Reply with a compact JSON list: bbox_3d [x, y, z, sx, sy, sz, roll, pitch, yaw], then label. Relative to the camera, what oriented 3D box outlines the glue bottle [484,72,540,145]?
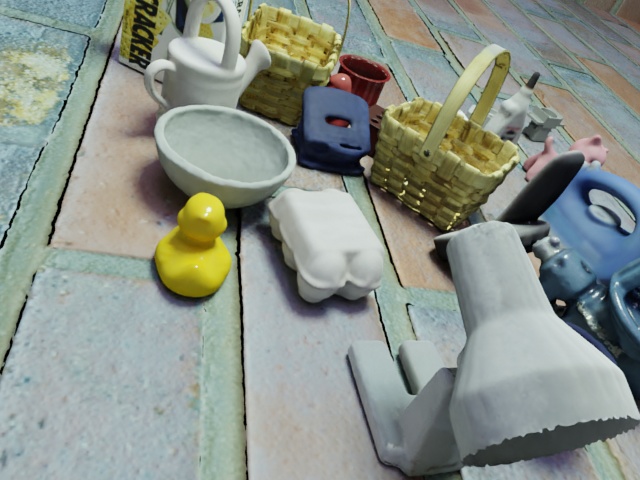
[{"bbox_3d":[0.327,-0.210,0.984,0.078,0.173,0.037,-7,46,-33],"label":"glue bottle"}]

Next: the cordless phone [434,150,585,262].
[{"bbox_3d":[0.240,-0.037,0.717,0.148,0.185,0.094,-14,50,-39],"label":"cordless phone"}]

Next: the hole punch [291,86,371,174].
[{"bbox_3d":[0.022,-0.159,0.830,0.109,0.091,0.101,7,40,-20],"label":"hole punch"}]

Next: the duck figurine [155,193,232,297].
[{"bbox_3d":[-0.120,-0.003,0.570,0.078,0.086,0.104,11,39,-15],"label":"duck figurine"}]

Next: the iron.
[{"bbox_3d":[0.412,-0.038,0.845,0.119,0.141,0.257,-3,44,-30],"label":"iron"}]

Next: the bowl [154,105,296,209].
[{"bbox_3d":[-0.117,-0.089,0.686,0.168,0.074,0.167,14,38,-11],"label":"bowl"}]

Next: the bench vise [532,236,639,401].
[{"bbox_3d":[0.338,0.055,0.627,0.207,0.219,0.122,29,37,8],"label":"bench vise"}]

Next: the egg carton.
[{"bbox_3d":[0.006,0.002,0.643,0.107,0.069,0.150,-2,44,-29],"label":"egg carton"}]

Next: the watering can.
[{"bbox_3d":[-0.143,-0.225,0.741,0.101,0.194,0.173,30,37,9],"label":"watering can"}]

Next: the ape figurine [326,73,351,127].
[{"bbox_3d":[0.022,-0.222,0.907,0.076,0.092,0.078,21,37,-3],"label":"ape figurine"}]

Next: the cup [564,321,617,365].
[{"bbox_3d":[0.217,0.137,0.567,0.118,0.095,0.091,18,37,-6],"label":"cup"}]

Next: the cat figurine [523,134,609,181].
[{"bbox_3d":[0.443,-0.145,1.010,0.128,0.117,0.067,17,37,-8],"label":"cat figurine"}]

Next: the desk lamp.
[{"bbox_3d":[0.119,0.105,0.457,0.118,0.213,0.203,4,41,-23],"label":"desk lamp"}]
